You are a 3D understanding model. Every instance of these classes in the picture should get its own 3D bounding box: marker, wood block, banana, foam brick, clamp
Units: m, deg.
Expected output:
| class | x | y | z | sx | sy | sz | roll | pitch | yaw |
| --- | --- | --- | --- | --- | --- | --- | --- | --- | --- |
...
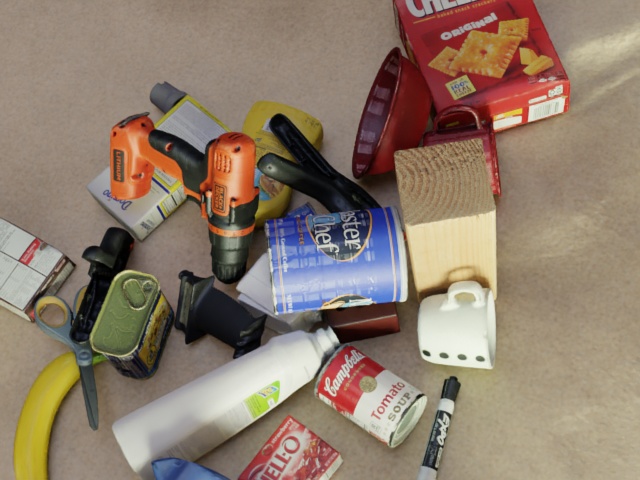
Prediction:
| class | x | y | z | sx | sy | sz | roll | pitch | yaw |
| --- | --- | --- | --- | --- | --- | --- | --- | --- | --- |
| marker | 0.127 | 0.201 | 1.130 | 0.020 | 0.020 | 0.121 | 12 | 65 | 15 |
| wood block | 0.136 | -0.010 | 1.133 | 0.091 | 0.206 | 0.090 | -9 | 61 | 5 |
| banana | -0.303 | 0.201 | 1.193 | 0.070 | 0.037 | 0.197 | 12 | 65 | 17 |
| foam brick | 0.047 | 0.078 | 1.190 | 0.078 | 0.051 | 0.053 | -12 | 61 | 3 |
| clamp | -0.250 | 0.044 | 1.227 | 0.039 | 0.171 | 0.120 | 21 | 106 | 0 |
| clamp | 0.013 | -0.063 | 1.226 | 0.036 | 0.209 | 0.164 | -47 | 20 | 20 |

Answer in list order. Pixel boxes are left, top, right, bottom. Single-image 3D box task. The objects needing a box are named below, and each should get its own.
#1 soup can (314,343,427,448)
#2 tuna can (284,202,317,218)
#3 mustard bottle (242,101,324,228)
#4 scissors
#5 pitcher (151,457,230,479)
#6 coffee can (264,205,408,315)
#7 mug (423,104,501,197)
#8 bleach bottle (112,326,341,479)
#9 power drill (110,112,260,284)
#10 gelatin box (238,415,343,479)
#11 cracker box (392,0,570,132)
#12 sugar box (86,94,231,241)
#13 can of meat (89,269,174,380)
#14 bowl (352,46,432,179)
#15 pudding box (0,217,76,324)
| class | x | y | z | sx | sy | sz | roll | pitch | yaw |
| --- | --- | --- | --- | --- | --- | --- | --- | --- | --- |
| soup can | 0.054 | 0.165 | 1.134 | 0.102 | 0.068 | 0.068 | 32 | 72 | 22 |
| tuna can | -0.008 | 0.001 | 1.221 | 0.033 | 0.086 | 0.086 | -28 | 61 | -5 |
| mustard bottle | -0.075 | -0.074 | 1.287 | 0.096 | 0.058 | 0.191 | 21 | 67 | 13 |
| scissors | -0.285 | 0.127 | 1.206 | 0.096 | 0.016 | 0.201 | 5 | 45 | -5 |
| pitcher | -0.139 | 0.350 | 1.044 | 0.149 | 0.145 | 0.242 | 22 | 71 | 33 |
| coffee can | 0.016 | 0.022 | 1.128 | 0.140 | 0.103 | 0.103 | -6 | 61 | -2 |
| mug | 0.162 | -0.101 | 1.234 | 0.081 | 0.117 | 0.093 | -7 | 30 | 11 |
| bleach bottle | -0.091 | 0.169 | 1.140 | 0.250 | 0.102 | 0.068 | -29 | 63 | -8 |
| power drill | -0.153 | -0.055 | 1.215 | 0.188 | 0.184 | 0.057 | 22 | 32 | 25 |
| gelatin box | -0.031 | 0.242 | 1.128 | 0.073 | 0.030 | 0.089 | 33 | 72 | 24 |
| cracker box | 0.195 | -0.236 | 1.320 | 0.164 | 0.072 | 0.214 | -16 | 60 | 0 |
| sugar box | -0.193 | -0.090 | 1.325 | 0.176 | 0.048 | 0.093 | -45 | 65 | -11 |
| can of meat | -0.208 | 0.098 | 1.204 | 0.057 | 0.084 | 0.102 | 11 | 65 | 15 |
| bowl | 0.089 | -0.142 | 1.257 | 0.055 | 0.162 | 0.162 | 16 | 63 | -10 |
| pudding box | -0.368 | 0.035 | 1.290 | 0.114 | 0.039 | 0.090 | 26 | 71 | 20 |
